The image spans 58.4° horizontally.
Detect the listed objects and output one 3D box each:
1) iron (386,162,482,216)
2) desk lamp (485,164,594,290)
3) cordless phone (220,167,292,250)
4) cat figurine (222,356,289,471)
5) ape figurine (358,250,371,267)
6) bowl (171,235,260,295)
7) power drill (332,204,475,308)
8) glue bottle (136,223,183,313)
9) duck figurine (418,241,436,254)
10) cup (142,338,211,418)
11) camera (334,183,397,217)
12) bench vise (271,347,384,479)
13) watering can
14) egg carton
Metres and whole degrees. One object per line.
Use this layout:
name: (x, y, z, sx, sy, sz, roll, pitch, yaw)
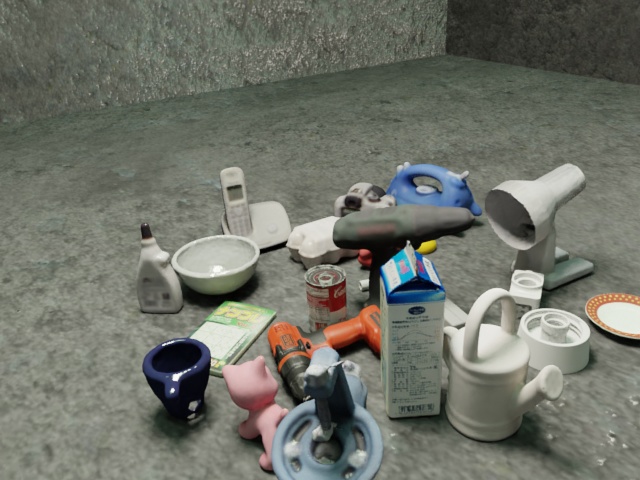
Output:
iron: (0.241, -0.115, 1.323, 0.119, 0.141, 0.257, -26, 34, -38)
desk lamp: (0.402, -0.024, 1.042, 0.204, 0.214, 0.117, -17, 29, -25)
cordless phone: (-0.142, -0.071, 1.226, 0.148, 0.185, 0.093, -16, 29, -24)
cat figurine: (-0.073, 0.208, 0.734, 0.067, 0.118, 0.127, -20, 31, -30)
ape figurine: (0.104, 0.008, 1.146, 0.075, 0.092, 0.078, 18, 34, 36)
bowl: (-0.195, 0.058, 1.097, 0.167, 0.075, 0.167, -2, 26, 1)
power drill: (0.135, 0.034, 0.958, 0.229, 0.209, 0.076, 5, 28, 17)
glue bottle: (-0.293, 0.049, 1.014, 0.078, 0.173, 0.037, 1, 27, 8)
duck figurine: (0.199, -0.027, 1.213, 0.078, 0.086, 0.104, -22, 32, -33)
cup: (-0.189, 0.204, 0.781, 0.092, 0.095, 0.117, -6, 27, -6)
camera: (0.119, -0.083, 1.317, 0.142, 0.101, 0.137, 10, 29, 25)
bench vise: (0.004, 0.192, 0.642, 0.121, 0.220, 0.207, -5, 26, -3)
watering can: (0.222, 0.152, 0.728, 0.172, 0.194, 0.101, 12, 30, 28)
egg carton: (0.011, 0.004, 1.188, 0.151, 0.069, 0.107, -19, 30, -28)
